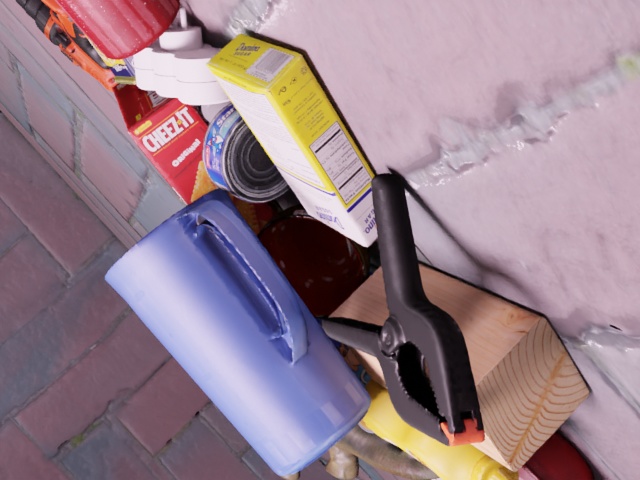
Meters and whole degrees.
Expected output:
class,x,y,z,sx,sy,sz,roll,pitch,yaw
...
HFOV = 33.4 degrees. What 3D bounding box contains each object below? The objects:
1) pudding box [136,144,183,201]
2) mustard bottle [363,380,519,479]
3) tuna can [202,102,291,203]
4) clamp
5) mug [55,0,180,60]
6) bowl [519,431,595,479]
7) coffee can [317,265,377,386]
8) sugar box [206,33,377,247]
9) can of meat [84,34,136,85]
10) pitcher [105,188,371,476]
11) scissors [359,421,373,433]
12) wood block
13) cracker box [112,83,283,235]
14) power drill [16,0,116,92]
class,x,y,z,sx,sy,sz,roll,pitch,yaw
pudding box,-0.180,-0.106,1.262,0.090,0.039,0.113,55,-178,-26
mustard bottle,0.113,0.181,0.931,0.096,0.058,0.192,32,177,-28
tuna can,-0.055,-0.076,0.905,0.034,0.086,0.086,29,158,50
clamp,0.065,0.061,0.790,0.210,0.036,0.165,-125,40,-48
mug,-0.172,-0.213,0.898,0.081,0.093,0.117,50,-161,-36
bowl,0.205,0.214,1.005,0.162,0.055,0.162,44,167,12
coffee can,0.029,0.107,1.062,0.103,0.140,0.103,44,167,12
sugar box,-0.011,-0.078,0.851,0.093,0.048,0.176,31,163,50
can of meat,-0.193,-0.202,1.039,0.084,0.057,0.102,54,165,-22
pitcher,-0.063,0.080,0.935,0.243,0.145,0.149,51,-169,3
scissors,0.037,0.122,1.147,0.016,0.096,0.202,6,-143,-49
wood block,0.107,0.093,0.879,0.090,0.090,0.206,54,165,-28
cracker box,-0.113,-0.072,1.081,0.213,0.072,0.164,54,180,-27
power drill,-0.283,-0.260,1.163,0.184,0.057,0.187,41,169,10
